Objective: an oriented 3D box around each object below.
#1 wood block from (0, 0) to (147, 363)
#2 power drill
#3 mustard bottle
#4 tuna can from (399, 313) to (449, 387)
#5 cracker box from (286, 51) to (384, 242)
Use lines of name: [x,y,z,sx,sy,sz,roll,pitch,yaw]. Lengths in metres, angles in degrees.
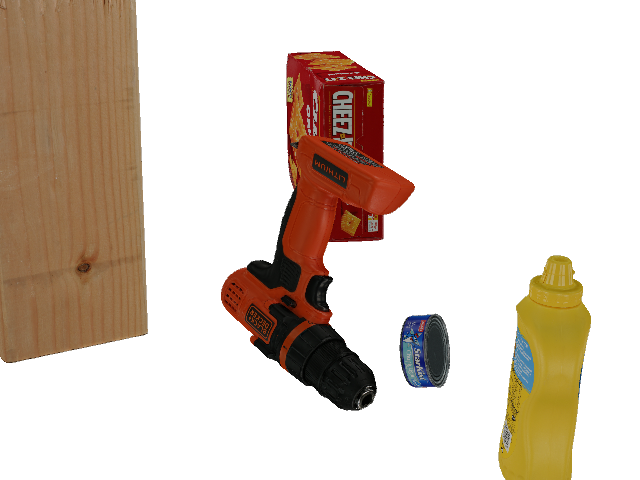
wood block: [-0.159,-0.046,0.619,0.090,0.206,0.090,-10,25,-28]
power drill: [0.005,0.022,0.870,0.057,0.188,0.185,6,23,-48]
mustard bottle: [0.181,0.104,0.858,0.058,0.192,0.096,3,20,2]
tuna can: [0.122,0.129,1.246,0.034,0.086,0.086,-5,-2,25]
cracker box: [0.012,-0.107,1.144,0.072,0.164,0.214,-4,18,-9]
